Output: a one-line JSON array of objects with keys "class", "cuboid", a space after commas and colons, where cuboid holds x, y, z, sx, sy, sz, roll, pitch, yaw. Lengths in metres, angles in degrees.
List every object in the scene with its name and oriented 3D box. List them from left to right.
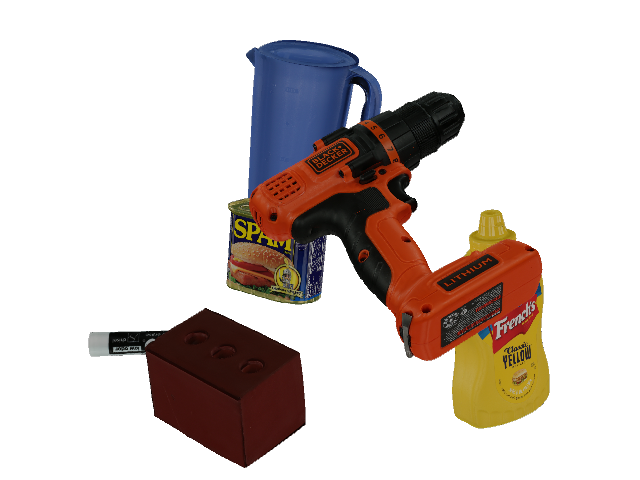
[{"class": "marker", "cuboid": [-0.117, 0.078, 0.822, 0.121, 0.020, 0.020, -2, 0, -1]}, {"class": "foam brick", "cuboid": [-0.055, 0.084, 0.614, 0.078, 0.051, 0.052, 21, 36, 34]}, {"class": "can of meat", "cuboid": [-0.044, 0.011, 1.048, 0.102, 0.084, 0.057, 14, 19, 29]}, {"class": "pitcher", "cuboid": [-0.021, -0.128, 1.375, 0.144, 0.243, 0.149, -2, 25, -22]}, {"class": "power drill", "cuboid": [0.068, -0.017, 0.756, 0.184, 0.057, 0.188, -32, 52, -15]}, {"class": "mustard bottle", "cuboid": [0.158, 0.066, 0.955, 0.096, 0.191, 0.058, -16, 20, -28]}]
